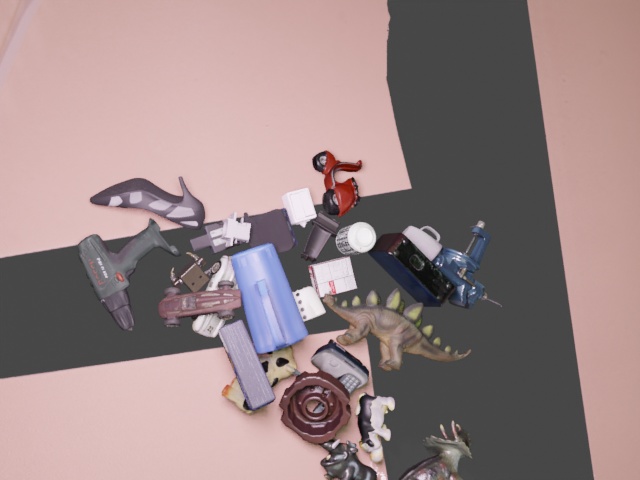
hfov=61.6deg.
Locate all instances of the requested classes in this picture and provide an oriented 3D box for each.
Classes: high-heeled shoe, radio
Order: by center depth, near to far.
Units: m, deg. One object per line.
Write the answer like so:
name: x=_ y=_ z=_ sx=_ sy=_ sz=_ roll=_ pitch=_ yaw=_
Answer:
high-heeled shoe: x=-0.405 y=-0.071 z=1.284 sx=0.249 sy=0.086 sz=0.145 roll=-11 pitch=119 yaw=-3
radio: x=0.247 y=0.081 z=1.441 sx=0.229 sy=0.131 sz=0.073 roll=43 pitch=75 yaw=-10

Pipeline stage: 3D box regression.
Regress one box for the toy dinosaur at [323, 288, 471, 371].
toy dinosaur: x=0.205 y=0.245 z=1.426 sx=0.471 sy=0.105 sz=0.198 roll=33 pitch=71 yaw=-18

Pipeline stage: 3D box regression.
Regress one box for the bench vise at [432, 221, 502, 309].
bench vise: x=0.422 y=0.065 z=1.513 sx=0.223 sy=0.129 sz=0.240 roll=31 pitch=80 yaw=-15

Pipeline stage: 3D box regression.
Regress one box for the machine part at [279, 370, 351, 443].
machine part: x=-0.011 y=0.406 z=1.322 sx=0.179 sy=0.056 sz=0.179 roll=1 pitch=103 yaw=3

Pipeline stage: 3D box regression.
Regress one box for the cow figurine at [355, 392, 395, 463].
cow figurine: x=0.132 y=0.484 z=1.390 sx=0.098 sy=0.068 sz=0.167 roll=14 pitch=76 yaw=-12

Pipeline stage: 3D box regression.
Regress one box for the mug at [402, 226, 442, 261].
mug: x=0.279 y=0.004 z=1.490 sx=0.107 sy=0.081 sz=0.109 roll=39 pitch=74 yaw=-1

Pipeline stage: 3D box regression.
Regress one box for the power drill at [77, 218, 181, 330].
power drill: x=-0.429 y=0.064 z=1.243 sx=0.207 sy=0.086 sz=0.232 roll=-35 pitch=93 yaw=-10

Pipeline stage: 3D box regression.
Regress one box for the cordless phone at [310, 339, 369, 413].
cordless phone: x=0.020 y=0.360 z=1.367 sx=0.146 sy=0.089 sz=0.184 roll=39 pitch=91 yaw=-12

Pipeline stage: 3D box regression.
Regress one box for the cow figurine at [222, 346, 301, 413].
cow figurine: x=-0.134 y=0.330 z=1.308 sx=0.127 sy=0.085 sz=0.195 roll=40 pitch=71 yaw=-5

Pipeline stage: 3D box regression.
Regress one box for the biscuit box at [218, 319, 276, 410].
biscuit box: x=-0.171 y=0.289 z=1.240 sx=0.063 sy=0.059 sz=0.202 roll=-22 pitch=79 yaw=-17

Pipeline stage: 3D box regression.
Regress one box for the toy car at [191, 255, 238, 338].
toy car: x=-0.244 y=0.134 z=1.295 sx=0.073 sy=0.056 sz=0.201 roll=33 pitch=74 yaw=-39

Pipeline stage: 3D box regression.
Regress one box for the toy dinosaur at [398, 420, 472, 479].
toy dinosaur: x=0.271 y=0.646 z=1.401 sx=0.405 sy=0.131 sz=0.192 roll=-35 pitch=84 yaw=-15

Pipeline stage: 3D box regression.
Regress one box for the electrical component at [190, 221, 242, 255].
electrical component: x=-0.259 y=-0.002 z=1.321 sx=0.119 sy=0.048 sz=0.074 roll=-24 pitch=92 yaw=-20

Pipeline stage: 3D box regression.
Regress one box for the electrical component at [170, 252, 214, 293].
electrical component: x=-0.311 y=0.080 z=1.298 sx=0.102 sy=0.045 sz=0.078 roll=-50 pitch=129 yaw=-14

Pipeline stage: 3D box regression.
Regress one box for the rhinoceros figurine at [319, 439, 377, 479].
rhinoceros figurine: x=0.068 y=0.569 z=1.356 sx=0.190 sy=0.073 sz=0.112 roll=43 pitch=74 yaw=-10

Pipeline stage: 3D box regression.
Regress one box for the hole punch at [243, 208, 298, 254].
hole punch: x=-0.123 y=-0.017 z=1.359 sx=0.116 sy=0.092 sz=0.142 roll=-17 pitch=96 yaw=13

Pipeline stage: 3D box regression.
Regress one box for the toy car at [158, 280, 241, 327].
toy car: x=-0.278 y=0.145 z=1.230 sx=0.202 sy=0.053 sz=0.089 roll=-9 pitch=65 yaw=14

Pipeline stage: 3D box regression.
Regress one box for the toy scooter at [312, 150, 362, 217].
toy scooter: x=0.063 y=-0.156 z=1.437 sx=0.135 sy=0.075 sz=0.184 roll=-13 pitch=84 yaw=-21

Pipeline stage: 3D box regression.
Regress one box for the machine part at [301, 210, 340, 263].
machine part: x=-0.003 y=-0.004 z=1.416 sx=0.084 sy=0.039 sz=0.139 roll=36 pitch=72 yaw=-18
